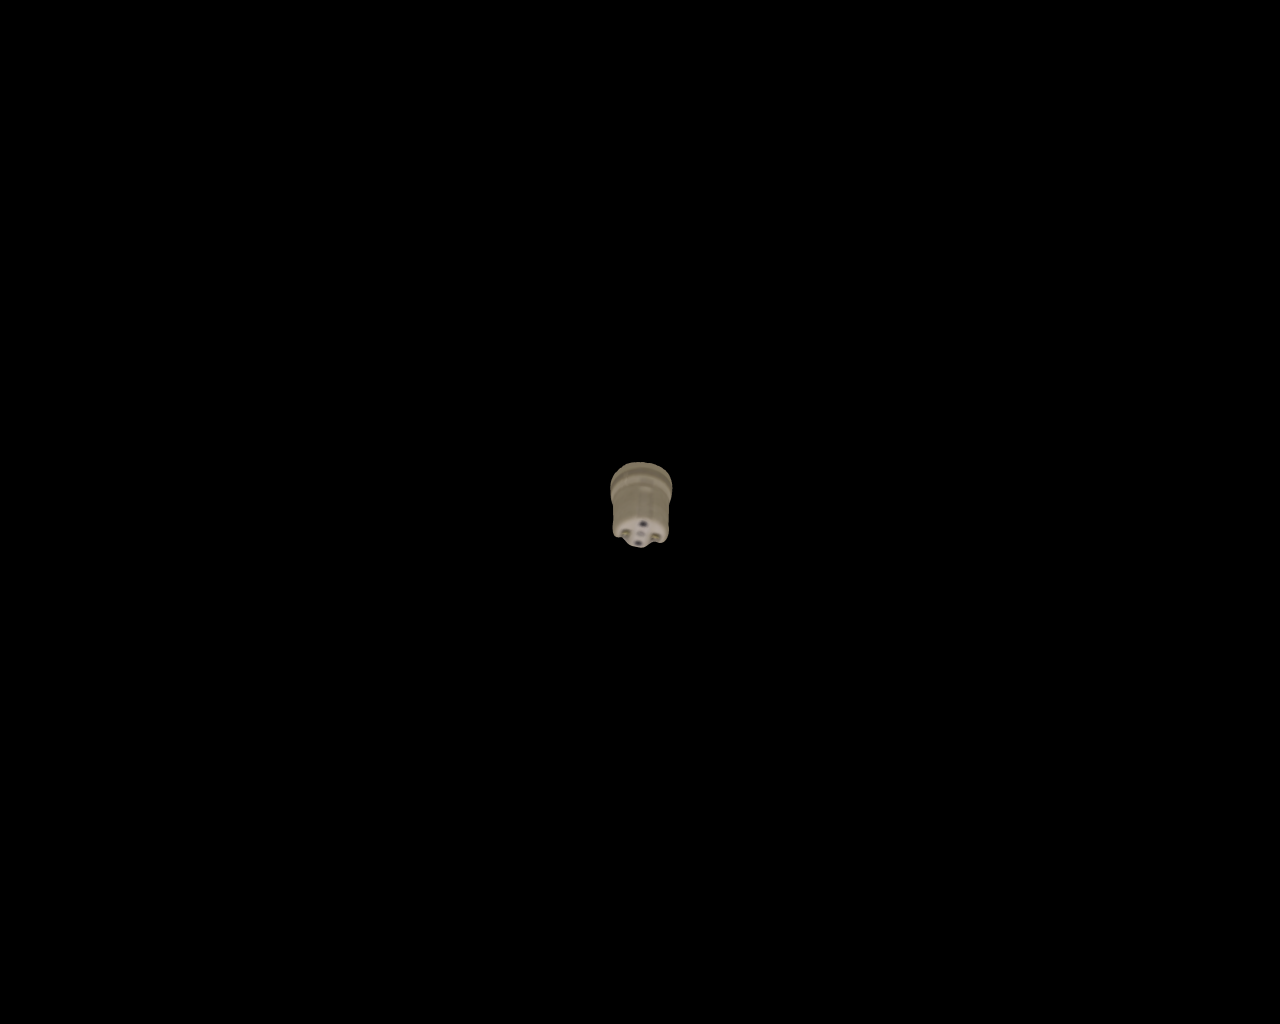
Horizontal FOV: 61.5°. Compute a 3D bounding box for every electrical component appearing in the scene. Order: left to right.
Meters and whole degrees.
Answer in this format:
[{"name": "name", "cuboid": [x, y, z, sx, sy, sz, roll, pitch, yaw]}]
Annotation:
[{"name": "electrical component", "cuboid": [0.001, -0.003, 0.650, 0.040, 0.040, 0.046, 0, 44, 0]}]
